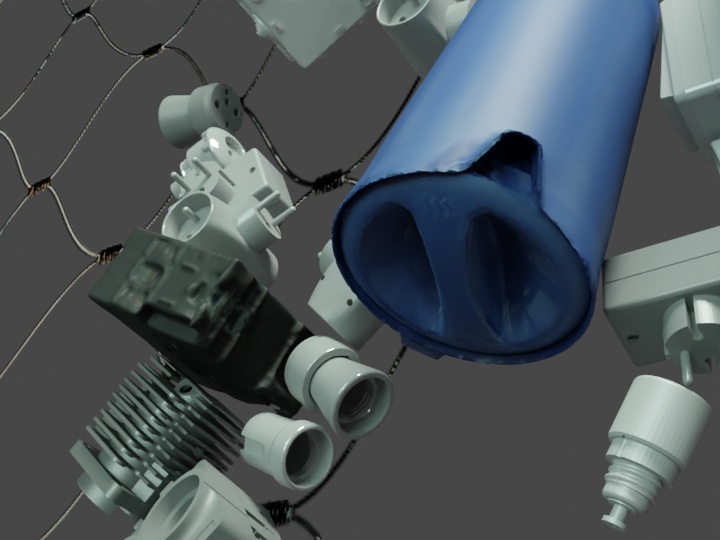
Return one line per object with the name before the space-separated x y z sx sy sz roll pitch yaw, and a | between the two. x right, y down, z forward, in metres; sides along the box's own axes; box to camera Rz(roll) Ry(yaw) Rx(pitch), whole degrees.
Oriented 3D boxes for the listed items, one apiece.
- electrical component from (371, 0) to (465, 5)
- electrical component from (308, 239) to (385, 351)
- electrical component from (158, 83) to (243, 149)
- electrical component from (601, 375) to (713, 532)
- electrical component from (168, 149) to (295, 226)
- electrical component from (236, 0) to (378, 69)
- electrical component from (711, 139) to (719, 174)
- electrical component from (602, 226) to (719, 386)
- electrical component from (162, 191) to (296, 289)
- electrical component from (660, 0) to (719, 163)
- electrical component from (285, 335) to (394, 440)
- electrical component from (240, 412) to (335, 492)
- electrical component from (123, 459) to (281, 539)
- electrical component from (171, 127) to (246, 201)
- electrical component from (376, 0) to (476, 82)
electrical component | 0.034 -0.225 0.786 0.108 0.108 0.060 13 73 42
electrical component | 0.000 0.000 0.681 0.077 0.043 0.079 -47 43 -2
electrical component | -0.129 -0.126 0.876 0.055 0.045 0.045 -9 53 32
electrical component | 0.137 0.087 0.512 0.040 0.040 0.078 15 68 43
electrical component | -0.105 -0.053 0.778 0.083 0.075 0.047 -33 44 12
electrical component | -0.044 -0.219 0.845 0.100 0.099 0.048 -42 30 3
electrical component | 0.214 -0.057 0.566 0.046 0.040 0.040 -21 47 16
electrical component | 0.166 0.025 0.524 0.083 0.047 0.075 -18 39 26
electrical component | -0.081 -0.025 0.738 0.079 0.077 0.043 -35 43 10
electrical component | 0.203 -0.117 0.603 0.061 0.061 0.096 -17 49 27
electrical component | -0.013 0.068 0.638 0.045 0.045 0.055 -51 43 -6
electrical component | -0.044 0.106 0.637 0.046 0.040 0.040 10 65 48
electrical component | -0.115 0.186 0.589 0.150 0.062 0.089 -47 18 -2
electrical component | -0.119 -0.076 0.832 0.062 0.048 0.048 -35 43 20
electrical component | 0.064 -0.162 0.732 0.079 0.077 0.044 -9 53 32
